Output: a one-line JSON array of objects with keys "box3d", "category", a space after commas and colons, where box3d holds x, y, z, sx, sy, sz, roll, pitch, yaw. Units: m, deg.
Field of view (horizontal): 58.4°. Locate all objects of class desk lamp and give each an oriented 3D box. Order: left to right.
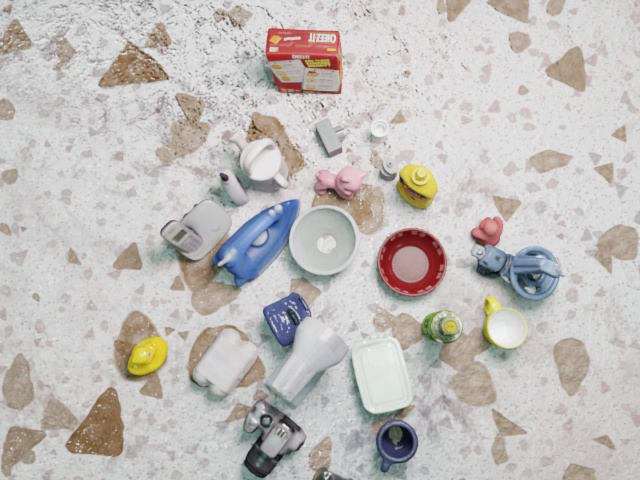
[{"box3d": [-0.033, 0.274, 1.254, 0.118, 0.213, 0.203, 36, 85, 9], "category": "desk lamp"}]

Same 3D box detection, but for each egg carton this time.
[{"box3d": [-0.219, 0.289, 1.337, 0.107, 0.069, 0.150, 35, 85, 8], "category": "egg carton"}]

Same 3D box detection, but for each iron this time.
[{"box3d": [-0.143, -0.016, 1.342, 0.118, 0.141, 0.258, 41, 86, 9], "category": "iron"}]

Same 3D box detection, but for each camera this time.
[{"box3d": [-0.123, 0.455, 1.290, 0.143, 0.101, 0.137, 36, 85, 8], "category": "camera"}]

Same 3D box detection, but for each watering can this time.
[{"box3d": [-0.143, -0.186, 1.341, 0.172, 0.194, 0.101, 22, 83, 7], "category": "watering can"}]

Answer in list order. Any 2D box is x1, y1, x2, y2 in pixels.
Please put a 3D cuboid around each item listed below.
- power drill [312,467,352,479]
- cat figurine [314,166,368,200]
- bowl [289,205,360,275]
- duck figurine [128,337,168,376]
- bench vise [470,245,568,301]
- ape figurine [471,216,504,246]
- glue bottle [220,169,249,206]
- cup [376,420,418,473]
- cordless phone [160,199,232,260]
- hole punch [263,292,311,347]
[{"box3d": [0.018, 0.552, 1.212, 0.229, 0.208, 0.076, 20, 83, 7], "category": "power drill"}, {"box3d": [0.048, -0.143, 1.361, 0.127, 0.118, 0.067, 10, 82, 5], "category": "cat figurine"}, {"box3d": [0.013, 0.005, 1.363, 0.167, 0.075, 0.167, -1, 81, 4], "category": "bowl"}, {"box3d": [-0.414, 0.274, 1.344, 0.104, 0.086, 0.077, -43, 81, -3], "category": "duck figurine"}, {"box3d": [0.437, 0.068, 1.252, 0.207, 0.220, 0.121, 4, 82, 5], "category": "bench vise"}, {"box3d": [0.394, -0.024, 1.334, 0.077, 0.092, 0.076, -9, 81, 3], "category": "ape figurine"}, {"box3d": [-0.210, -0.133, 1.348, 0.037, 0.173, 0.078, -26, 80, 0], "category": "glue bottle"}, {"box3d": [0.164, 0.454, 1.274, 0.091, 0.095, 0.118, 24, 84, 7], "category": "cup"}, {"box3d": [-0.292, -0.034, 1.332, 0.094, 0.185, 0.147, 39, 86, 9], "category": "cordless phone"}, {"box3d": [-0.070, 0.182, 1.333, 0.101, 0.091, 0.108, -30, 81, -1], "category": "hole punch"}]
